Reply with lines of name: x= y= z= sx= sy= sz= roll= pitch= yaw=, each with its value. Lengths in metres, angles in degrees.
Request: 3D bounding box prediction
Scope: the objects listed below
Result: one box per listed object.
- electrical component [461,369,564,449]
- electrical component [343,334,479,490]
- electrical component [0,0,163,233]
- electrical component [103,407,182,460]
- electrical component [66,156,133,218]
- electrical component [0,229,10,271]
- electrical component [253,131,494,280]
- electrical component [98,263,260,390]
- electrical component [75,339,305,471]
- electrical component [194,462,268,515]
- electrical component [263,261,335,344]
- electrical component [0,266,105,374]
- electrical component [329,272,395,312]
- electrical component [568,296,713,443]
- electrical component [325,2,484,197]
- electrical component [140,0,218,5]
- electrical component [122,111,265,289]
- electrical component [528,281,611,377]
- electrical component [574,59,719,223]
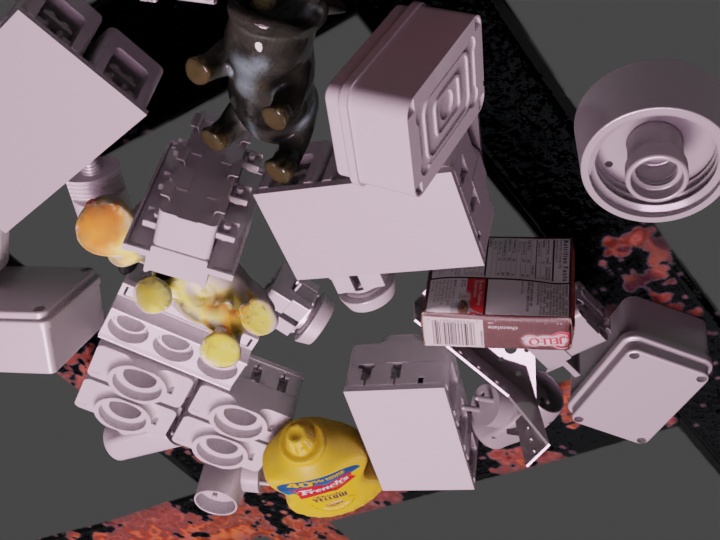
electrical component: x=0.125 y=0.121 z=0.949 sx=0.079 sy=0.043 sz=0.077 roll=13 pitch=141 yaw=-34
electrical component: x=0.050 y=0.131 z=0.972 sx=0.089 sy=0.061 sz=0.150 roll=-4 pitch=134 yaw=16
electrical component: x=-0.242 y=-0.118 z=0.781 sx=0.186 sy=0.060 sz=0.105 roll=-30 pitch=122 yaw=35
electrical component: x=-0.222 y=0.150 z=1.064 sx=0.077 sy=0.043 sz=0.079 roll=-17 pitch=129 yaw=27
electrical component: x=-0.205 y=-0.057 z=0.848 sx=0.043 sy=0.043 sz=0.081 roll=3 pitch=136 yaw=9
electrical component: x=-0.330 y=-0.041 z=0.891 sx=0.079 sy=0.043 sz=0.077 roll=16 pitch=136 yaw=-5
electrical component: x=0.013 y=-0.050 z=0.785 sx=0.150 sy=0.061 sz=0.089 roll=-5 pitch=133 yaw=23
electrical component: x=-0.154 y=0.046 z=0.928 sx=0.121 sy=0.063 sz=0.078 roll=24 pitch=135 yaw=-13
electrical component: x=-0.160 y=0.116 z=1.003 sx=0.186 sy=0.060 sz=0.105 roll=22 pitch=135 yaw=-11
electrical component: x=-0.117 y=0.201 z=1.069 sx=0.079 sy=0.077 sz=0.044 roll=4 pitch=136 yaw=8
electrical component: x=-0.055 y=0.031 z=0.905 sx=0.055 sy=0.048 sz=0.066 roll=33 pitch=133 yaw=-10
electrical component: x=-0.289 y=0.041 z=0.914 sx=0.109 sy=0.108 sz=0.056 roll=1 pitch=111 yaw=11
electrical component: x=0.000 y=0.000 z=0.862 sx=0.066 sy=0.048 sz=0.055 roll=-10 pitch=124 yaw=22
electrical component: x=0.229 y=0.085 z=0.890 sx=0.078 sy=0.057 sz=0.113 roll=19 pitch=136 yaw=-8
electrical component: x=0.031 y=-0.111 z=0.688 sx=0.057 sy=0.113 sz=0.078 roll=16 pitch=140 yaw=24
electrical component: x=-0.109 y=-0.202 z=0.654 sx=0.051 sy=0.080 sz=0.080 roll=7 pitch=136 yaw=-3
electrical component: x=-0.113 y=-0.055 z=0.774 sx=0.079 sy=0.121 sz=0.063 roll=17 pitch=133 yaw=-5
electrical component: x=0.164 y=0.044 z=0.873 sx=0.064 sy=0.042 sz=0.081 roll=-28 pitch=124 yaw=32
electrical component: x=0.199 y=-0.080 z=0.724 sx=0.108 sy=0.060 sz=0.108 roll=6 pitch=136 yaw=6
